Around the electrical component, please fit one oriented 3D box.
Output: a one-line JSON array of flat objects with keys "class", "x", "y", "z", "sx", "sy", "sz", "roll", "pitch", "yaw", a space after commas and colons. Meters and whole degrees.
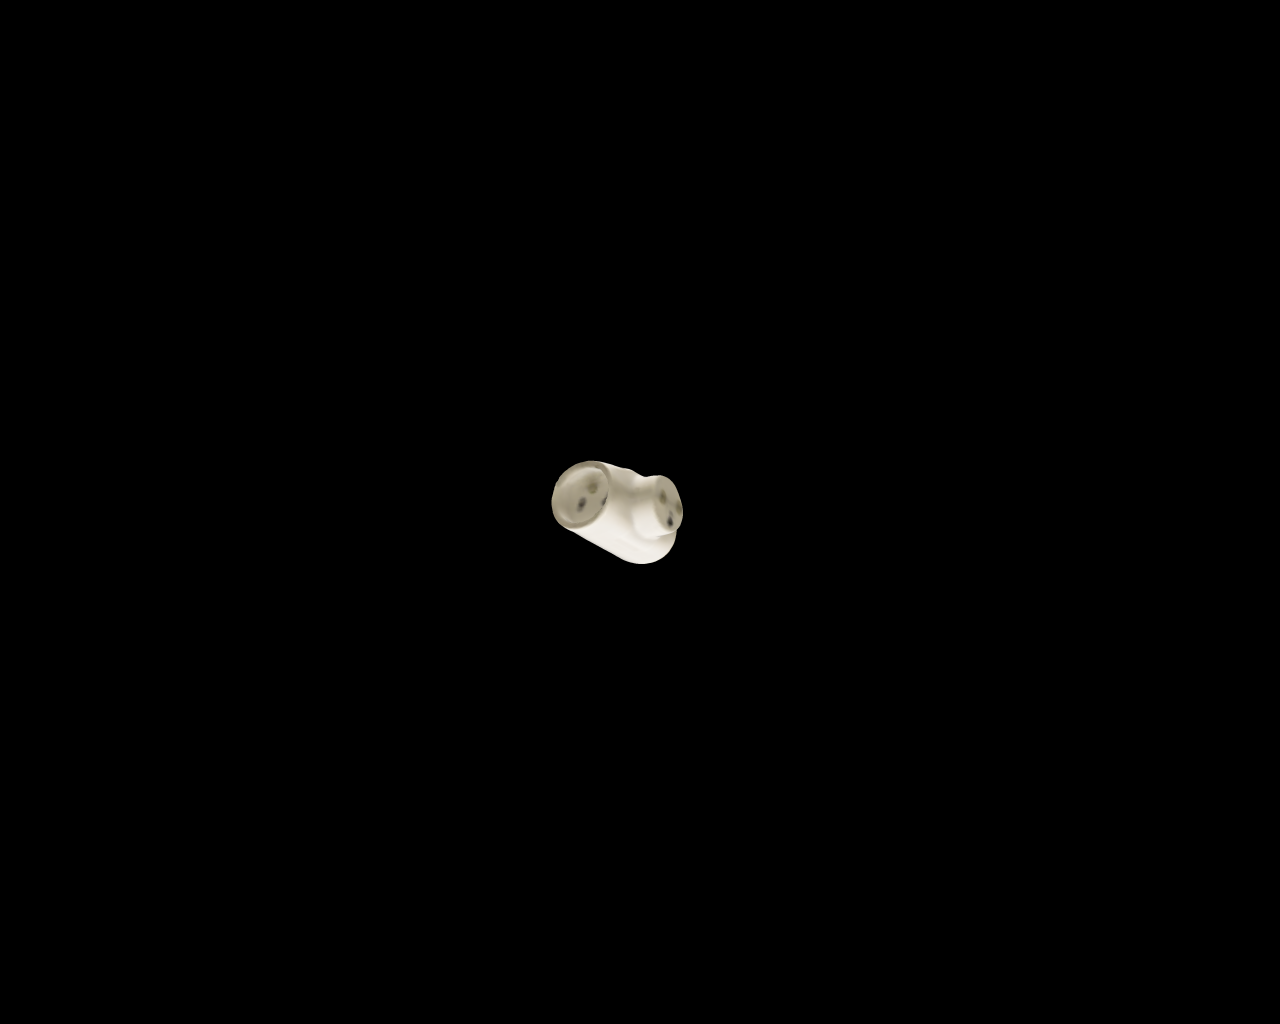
[{"class": "electrical component", "x": 0.001, "y": -0.003, "z": 0.650, "sx": 0.079, "sy": 0.043, "sz": 0.077, "roll": -13, "pitch": -26, "yaw": 29}]
